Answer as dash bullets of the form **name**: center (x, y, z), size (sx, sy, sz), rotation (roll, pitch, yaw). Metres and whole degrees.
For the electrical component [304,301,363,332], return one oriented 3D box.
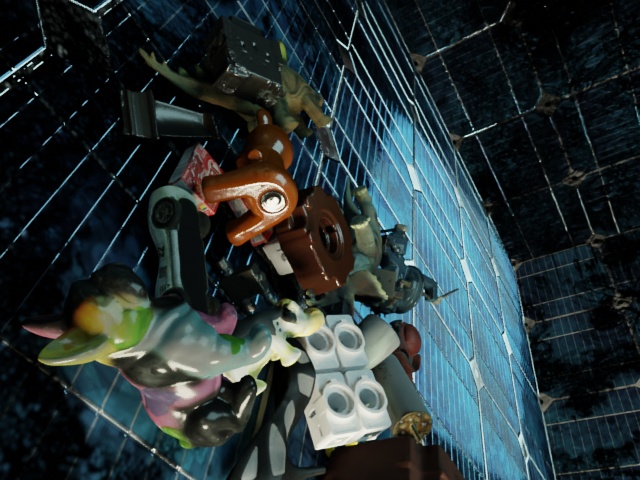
- **electrical component**: center (0.016, 0.140, 0.933), size (0.119, 0.075, 0.048), rotation (49, 32, -30)

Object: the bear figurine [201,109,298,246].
- **bear figurine**: center (-0.098, -0.103, 0.801), size (0.196, 0.132, 0.120), rotation (-108, 176, -51)

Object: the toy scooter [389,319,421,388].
- **toy scooter**: center (0.171, 0.242, 1.163), size (0.135, 0.075, 0.184), rotation (51, 35, -38)

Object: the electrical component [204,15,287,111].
- **electrical component**: center (-0.117, -0.282, 0.837), size (0.115, 0.058, 0.134), rotation (11, 57, -43)

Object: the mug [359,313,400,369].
- **mug**: center (0.077, 0.200, 0.992), size (0.107, 0.109, 0.081), rotation (-39, 91, -24)

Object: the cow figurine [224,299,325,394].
- **cow figurine**: center (-0.072, 0.124, 0.712), size (0.167, 0.068, 0.098), rotation (-39, 102, -34)

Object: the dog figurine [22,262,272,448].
- **dog figurine**: center (-0.173, 0.121, 0.531), size (0.219, 0.109, 0.191), rotation (11, 101, -39)

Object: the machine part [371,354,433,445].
- **machine part**: center (0.140, 0.286, 0.992), size (0.079, 0.079, 0.243), rotation (54, 4, -30)

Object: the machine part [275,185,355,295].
- **machine part**: center (-0.002, -0.003, 0.875), size (0.179, 0.056, 0.179), rotation (43, 38, -47)

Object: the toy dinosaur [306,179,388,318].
- **toy dinosaur**: center (0.076, 0.011, 1.108), size (0.405, 0.131, 0.192), rotation (-64, 141, -62)

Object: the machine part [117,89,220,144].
- **machine part**: center (-0.204, -0.162, 0.730), size (0.139, 0.039, 0.084), rotation (4, 63, -42)

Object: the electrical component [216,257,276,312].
- **electrical component**: center (-0.105, 0.059, 0.758), size (0.094, 0.063, 0.021), rotation (60, 27, -18)

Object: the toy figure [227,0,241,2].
- **toy figure**: center (-0.180, -0.491, 0.999), size (0.180, 0.082, 0.089), rotation (-11, 79, -67)

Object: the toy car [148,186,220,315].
- **toy car**: center (-0.170, 0.030, 0.663), size (0.073, 0.056, 0.201), rotation (27, 49, -62)

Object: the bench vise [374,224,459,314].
- **bench vise**: center (0.206, 0.085, 1.273), size (0.240, 0.129, 0.223), rotation (27, 54, -32)

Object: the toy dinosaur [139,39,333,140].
- **toy dinosaur**: center (-0.112, -0.263, 0.950), size (0.198, 0.105, 0.471), rotation (62, 29, 1)

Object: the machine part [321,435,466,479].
- **machine part**: center (0.114, 0.384, 0.795), size (0.200, 0.201, 0.087), rotation (55, 26, -27)

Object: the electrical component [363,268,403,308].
- **electrical component**: center (0.128, 0.103, 1.159), size (0.045, 0.102, 0.078), rotation (108, -12, -67)

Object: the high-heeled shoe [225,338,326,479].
- **high-heeled shoe**: center (-0.076, 0.226, 0.724), size (0.145, 0.086, 0.249), rotation (8, 41, -29)
